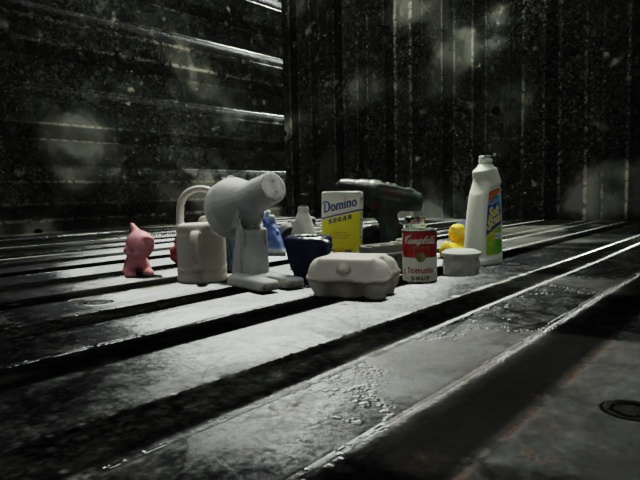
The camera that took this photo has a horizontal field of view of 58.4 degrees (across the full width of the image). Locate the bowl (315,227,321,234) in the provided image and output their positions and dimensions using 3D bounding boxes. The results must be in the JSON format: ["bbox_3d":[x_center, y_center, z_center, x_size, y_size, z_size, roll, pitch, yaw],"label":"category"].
[{"bbox_3d":[0.014,0.006,1.578,0.167,0.075,0.167,-1,5,0],"label":"bowl"}]

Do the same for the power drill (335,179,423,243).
[{"bbox_3d":[0.156,-0.059,1.512,0.229,0.208,0.075,-1,5,-2],"label":"power drill"}]

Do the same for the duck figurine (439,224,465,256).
[{"bbox_3d":[0.350,0.002,1.476,0.105,0.086,0.077,-6,7,-41],"label":"duck figurine"}]

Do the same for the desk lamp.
[{"bbox_3d":[-0.125,-0.019,1.087,0.118,0.213,0.202,-5,7,-40],"label":"desk lamp"}]

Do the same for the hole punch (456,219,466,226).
[{"bbox_3d":[0.431,-0.011,1.573,0.108,0.091,0.101,-1,5,6],"label":"hole punch"}]

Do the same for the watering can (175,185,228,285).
[{"bbox_3d":[-0.244,-0.014,1.166,0.101,0.194,0.172,-4,6,-25],"label":"watering can"}]

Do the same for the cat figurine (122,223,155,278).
[{"bbox_3d":[-0.399,0.020,1.257,0.067,0.118,0.127,-4,6,-26],"label":"cat figurine"}]

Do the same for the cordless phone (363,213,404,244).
[{"bbox_3d":[0.167,-0.057,1.621,0.148,0.185,0.093,-5,6,-36],"label":"cordless phone"}]

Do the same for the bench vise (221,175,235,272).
[{"bbox_3d":[-0.181,-0.042,1.327,0.122,0.220,0.206,-5,6,-37],"label":"bench vise"}]

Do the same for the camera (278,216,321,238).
[{"bbox_3d":[-0.045,-0.022,1.762,0.144,0.101,0.136,-4,6,-32],"label":"camera"}]

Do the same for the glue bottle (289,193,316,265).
[{"bbox_3d":[-0.037,-0.018,1.290,0.077,0.173,0.037,3,7,42],"label":"glue bottle"}]

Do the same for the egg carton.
[{"bbox_3d":[0.056,0.060,0.967,0.150,0.069,0.107,1,5,23],"label":"egg carton"}]

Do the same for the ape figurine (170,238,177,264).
[{"bbox_3d":[-0.342,0.016,1.441,0.078,0.092,0.075,-5,6,-37],"label":"ape figurine"}]

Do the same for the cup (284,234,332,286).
[{"bbox_3d":[-0.013,0.039,1.078,0.092,0.095,0.117,-5,6,-36],"label":"cup"}]

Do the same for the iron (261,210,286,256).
[{"bbox_3d":[-0.179,-0.032,1.677,0.119,0.141,0.257,-5,6,-40],"label":"iron"}]
